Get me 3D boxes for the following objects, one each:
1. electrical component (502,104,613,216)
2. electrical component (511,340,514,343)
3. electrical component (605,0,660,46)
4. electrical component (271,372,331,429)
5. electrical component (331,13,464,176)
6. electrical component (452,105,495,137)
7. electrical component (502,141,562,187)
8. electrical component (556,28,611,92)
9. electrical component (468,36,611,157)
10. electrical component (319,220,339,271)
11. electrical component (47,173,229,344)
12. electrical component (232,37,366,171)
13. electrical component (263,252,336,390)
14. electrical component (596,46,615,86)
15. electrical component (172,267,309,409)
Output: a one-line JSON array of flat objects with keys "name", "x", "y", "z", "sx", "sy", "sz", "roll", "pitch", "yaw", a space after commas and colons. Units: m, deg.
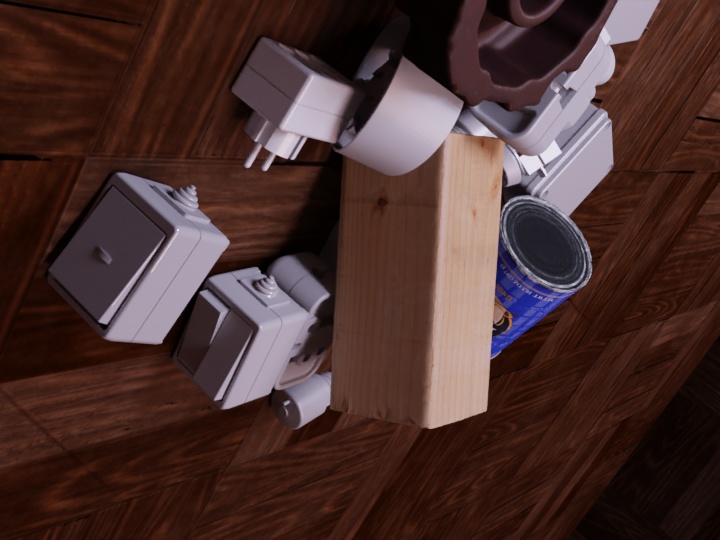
[{"name": "electrical component", "x": 0.192, "y": -0.102, "z": 1.051, "sx": 0.108, "sy": 0.056, "sz": 0.108, "roll": -47, "pitch": 156, "yaw": -6}, {"name": "electrical component", "x": 0.122, "y": 0.057, "z": 1.134, "sx": 0.051, "sy": 0.080, "sz": 0.080, "roll": -44, "pitch": 155, "yaw": -2}, {"name": "electrical component", "x": 0.216, "y": -0.240, "z": 0.904, "sx": 0.100, "sy": 0.048, "sz": 0.099, "roll": -21, "pitch": 143, "yaw": -47}, {"name": "electrical component", "x": -0.045, "y": 0.113, "z": 0.978, "sx": 0.078, "sy": 0.040, "sz": 0.040, "roll": -27, "pitch": 147, "yaw": -41}, {"name": "electrical component", "x": 0.021, "y": -0.113, "z": 0.703, "sx": 0.064, "sy": 0.099, "sz": 0.099, "roll": 29, "pitch": 102, "yaw": -31}, {"name": "electrical component", "x": 0.082, "y": -0.106, "z": 0.877, "sx": 0.062, "sy": 0.043, "sz": 0.043, "roll": -37, "pitch": 153, "yaw": -24}, {"name": "electrical component", "x": 0.141, "y": -0.106, "z": 0.963, "sx": 0.055, "sy": 0.066, "sz": 0.048, "roll": -35, "pitch": -172, "yaw": -12}, {"name": "electrical component", "x": 0.124, "y": -0.181, "z": 0.816, "sx": 0.089, "sy": 0.062, "sz": 0.150, "roll": -53, "pitch": 155, "yaw": 8}, {"name": "electrical component", "x": 0.127, "y": -0.130, "z": 0.749, "sx": 0.095, "sy": 0.054, "sz": 0.059, "roll": -53, "pitch": 156, "yaw": 8}, {"name": "electrical component", "x": 0.000, "y": 0.000, "z": 0.883, "sx": 0.066, "sy": 0.047, "sz": 0.076, "roll": -11, "pitch": 136, "yaw": -54}, {"name": "electrical component", "x": -0.129, "y": -0.012, "z": 0.631, "sx": 0.096, "sy": 0.062, "sz": 0.061, "roll": -55, "pitch": 155, "yaw": 10}, {"name": "electrical component", "x": -0.047, "y": -0.095, "z": 0.668, "sx": 0.076, "sy": 0.047, "sz": 0.066, "roll": -57, "pitch": 155, "yaw": 16}, {"name": "electrical component", "x": -0.054, "y": 0.036, "z": 0.829, "sx": 0.054, "sy": 0.059, "sz": 0.095, "roll": -14, "pitch": 138, "yaw": -52}, {"name": "electrical component", "x": 0.190, "y": -0.180, "z": 0.956, "sx": 0.065, "sy": 0.044, "sz": 0.044, "roll": -22, "pitch": 144, "yaw": -38}, {"name": "electrical component", "x": -0.088, "y": 0.044, "z": 0.781, "sx": 0.061, "sy": 0.062, "sz": 0.096, "roll": -14, "pitch": 137, "yaw": -53}]
